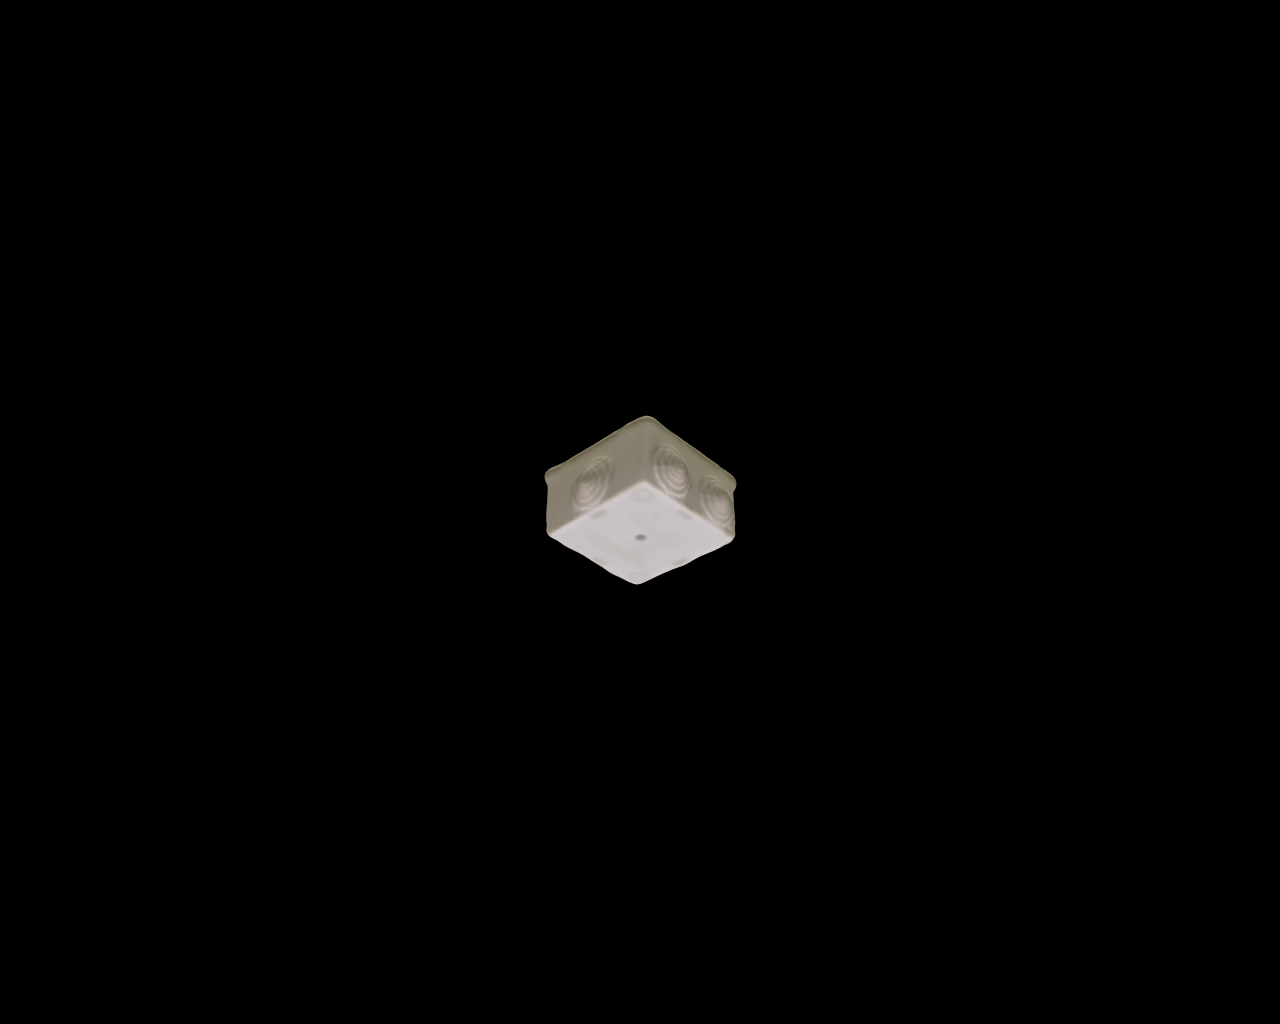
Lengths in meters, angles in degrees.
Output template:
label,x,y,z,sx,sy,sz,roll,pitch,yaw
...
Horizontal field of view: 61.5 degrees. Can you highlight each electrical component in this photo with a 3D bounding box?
label,x,y,z,sx,sy,sz,roll,pitch,yaw
electrical component,0.001,-0.003,0.650,0.099,0.048,0.099,-27,-44,33
